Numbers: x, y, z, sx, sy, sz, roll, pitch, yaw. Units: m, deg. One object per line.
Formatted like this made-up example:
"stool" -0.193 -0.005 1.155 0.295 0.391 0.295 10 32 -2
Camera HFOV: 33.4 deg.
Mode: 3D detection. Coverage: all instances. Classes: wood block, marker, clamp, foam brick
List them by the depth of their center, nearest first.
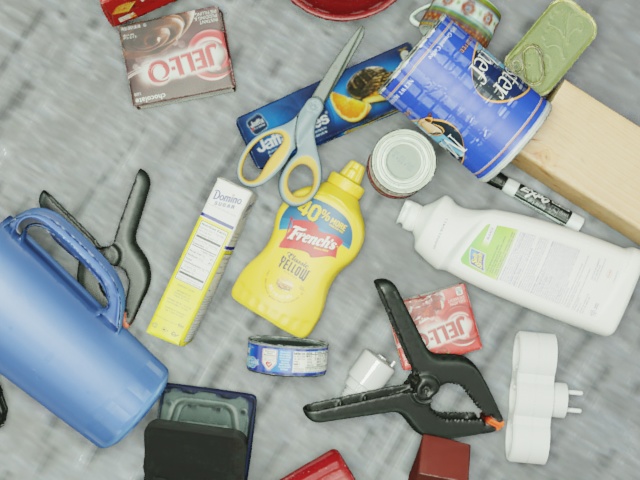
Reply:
"wood block" 0.310 -0.068 1.110 0.206 0.090 0.091 33 90 2
"clamp" 0.105 0.141 1.111 0.209 0.036 0.164 20 99 -16
"foam brick" 0.122 0.250 1.114 0.053 0.051 0.078 12 132 2
"marker" 0.227 -0.045 1.147 0.121 0.020 0.020 29 90 2
"clamp" -0.219 0.008 1.150 0.120 0.039 0.171 -21 95 6

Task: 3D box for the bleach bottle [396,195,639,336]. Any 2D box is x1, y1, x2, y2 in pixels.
"bleach bottle" 0.204 0.011 1.127 0.251 0.068 0.102 23 89 4

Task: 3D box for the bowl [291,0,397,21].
"bowl" 0.026 -0.308 1.137 0.162 0.055 0.162 0 89 2

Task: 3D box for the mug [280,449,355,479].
"mug" 0.008 0.282 1.114 0.081 0.093 0.117 -30 70 -4

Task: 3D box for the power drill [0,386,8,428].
"power drill" -0.445 0.146 1.147 0.187 0.057 0.184 -24 85 -2

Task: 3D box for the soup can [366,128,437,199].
"soup can" 0.084 -0.078 1.110 0.068 0.102 0.068 0 90 1

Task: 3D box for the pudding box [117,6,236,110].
"pudding box" -0.153 -0.195 1.149 0.113 0.039 0.090 -12 89 3

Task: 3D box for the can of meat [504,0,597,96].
"can of meat" 0.233 -0.194 1.116 0.057 0.084 0.102 40 90 1

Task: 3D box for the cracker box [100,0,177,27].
"cracker box" -0.189 -0.358 1.121 0.164 0.072 0.214 -24 80 -1

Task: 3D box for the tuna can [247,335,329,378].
"tuna can" -0.034 0.122 1.120 0.086 0.086 0.034 4 91 1

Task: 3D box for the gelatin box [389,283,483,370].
"gelatin box" 0.122 0.092 1.143 0.089 0.030 0.073 -15 90 2

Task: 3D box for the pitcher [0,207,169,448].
"pitcher" -0.269 0.092 1.092 0.242 0.149 0.144 42 59 -10

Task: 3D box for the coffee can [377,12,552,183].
"coffee can" 0.142 -0.140 1.052 0.140 0.103 0.103 40 91 -4

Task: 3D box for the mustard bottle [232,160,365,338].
"mustard bottle" -0.007 0.001 1.134 0.096 0.058 0.191 31 90 7

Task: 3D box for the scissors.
"scissors" 0.002 -0.117 1.096 0.202 0.016 0.096 -43 91 1

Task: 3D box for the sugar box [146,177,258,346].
"sugar box" -0.122 0.022 1.120 0.048 0.093 0.176 22 89 1
